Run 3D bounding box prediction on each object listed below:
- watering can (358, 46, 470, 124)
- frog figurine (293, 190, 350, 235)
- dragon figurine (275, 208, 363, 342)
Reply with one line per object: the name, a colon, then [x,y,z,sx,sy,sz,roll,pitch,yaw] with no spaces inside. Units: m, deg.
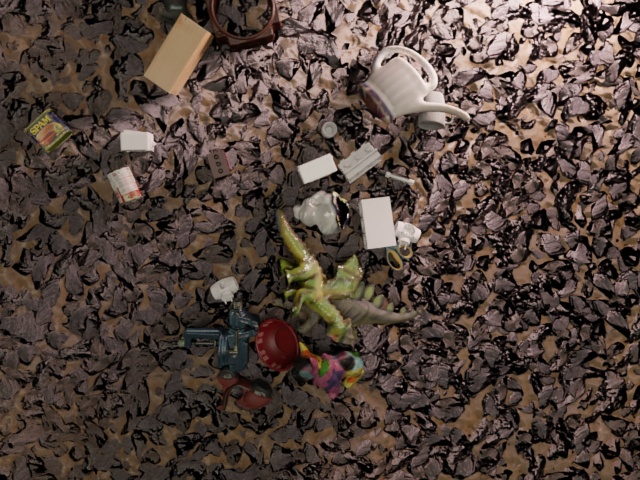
watering can: [0.259,-0.428,1.525,0.224,0.103,0.352,-37,71,2]
frog figurine: [0.005,-0.079,1.571,0.158,0.124,0.136,-10,106,33]
dragon figurine: [0.003,0.097,1.517,0.243,0.121,0.413,-5,82,-12]
